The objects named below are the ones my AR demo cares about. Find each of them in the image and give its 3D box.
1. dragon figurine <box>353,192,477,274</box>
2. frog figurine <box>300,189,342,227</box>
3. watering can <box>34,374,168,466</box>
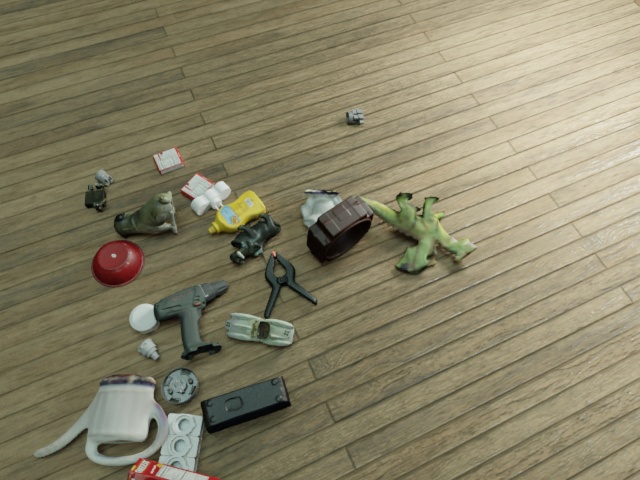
[{"bbox_3d":[0.291,-0.015,1.644,0.410,0.120,0.247,5,69,2],"label":"dragon figurine"},{"bbox_3d":[0.005,-0.085,1.682,0.137,0.123,0.158,2,97,-11],"label":"frog figurine"},{"bbox_3d":[-0.559,0.463,1.340,0.347,0.102,0.229,-2,60,6],"label":"watering can"}]
